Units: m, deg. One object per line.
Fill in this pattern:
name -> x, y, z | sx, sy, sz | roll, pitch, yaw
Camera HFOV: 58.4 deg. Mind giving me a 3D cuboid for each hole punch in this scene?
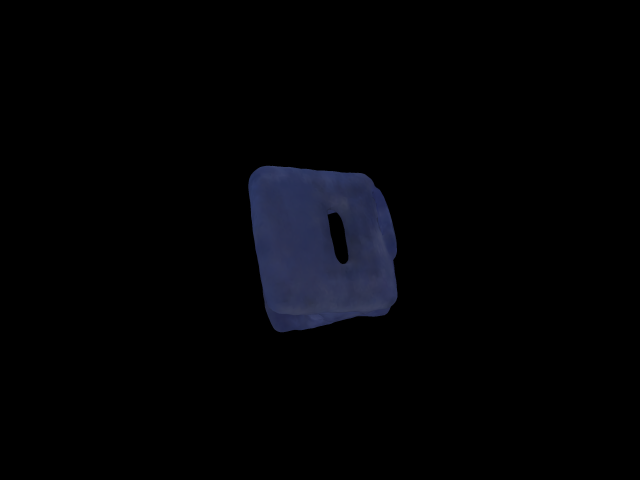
hole punch -> 0.004, 0.001, 0.400 | 0.101, 0.091, 0.108 | -10, 70, -3
